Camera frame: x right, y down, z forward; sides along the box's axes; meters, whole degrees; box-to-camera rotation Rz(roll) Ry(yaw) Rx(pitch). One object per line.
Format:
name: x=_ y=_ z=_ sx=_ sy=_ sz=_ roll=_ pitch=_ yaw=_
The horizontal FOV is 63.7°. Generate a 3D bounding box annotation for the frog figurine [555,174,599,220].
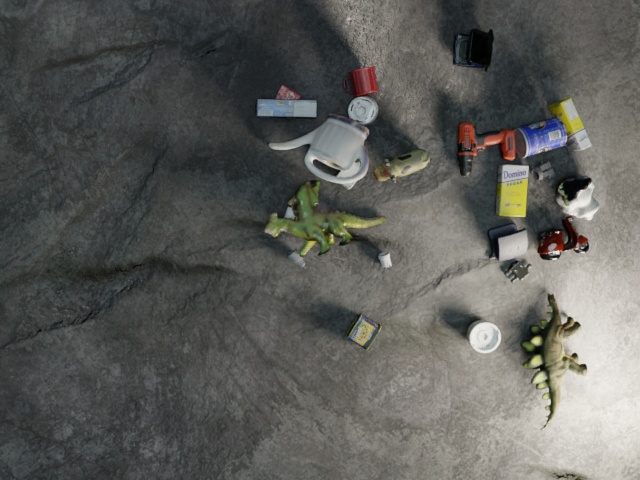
frog figurine: x=0.891 y=-0.145 z=1.770 sx=0.158 sy=0.124 sz=0.138 roll=30 pitch=86 yaw=-40

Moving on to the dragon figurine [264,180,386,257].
dragon figurine: x=0.005 y=-0.087 z=1.731 sx=0.413 sy=0.122 sz=0.242 roll=-25 pitch=95 yaw=-17

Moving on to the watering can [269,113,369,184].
watering can: x=0.015 y=-0.323 z=1.706 sx=0.349 sy=0.103 sz=0.226 roll=27 pitch=82 yaw=16
